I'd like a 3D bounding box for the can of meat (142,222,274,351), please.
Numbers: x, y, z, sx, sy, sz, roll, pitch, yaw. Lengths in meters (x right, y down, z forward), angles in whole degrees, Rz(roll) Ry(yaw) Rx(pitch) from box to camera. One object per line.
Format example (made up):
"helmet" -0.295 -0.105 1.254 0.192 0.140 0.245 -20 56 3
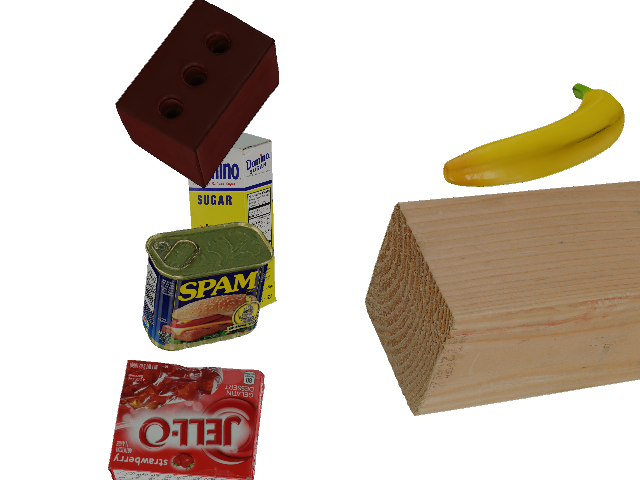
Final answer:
"can of meat" -0.096 0.039 0.885 0.101 0.084 0.057 -9 41 -27

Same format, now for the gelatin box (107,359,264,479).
"gelatin box" -0.083 0.116 0.670 0.089 0.073 0.030 5 -31 0

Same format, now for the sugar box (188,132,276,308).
"sugar box" -0.091 -0.023 1.088 0.048 0.176 0.093 -23 30 -39

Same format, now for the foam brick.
"foam brick" -0.065 -0.080 0.580 0.053 0.078 0.051 31 -14 10

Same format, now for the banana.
"banana" 0.174 -0.075 0.793 0.070 0.037 0.197 5 25 44

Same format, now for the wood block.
"wood block" 0.143 0.030 0.634 0.205 0.091 0.090 -6 -43 -20
